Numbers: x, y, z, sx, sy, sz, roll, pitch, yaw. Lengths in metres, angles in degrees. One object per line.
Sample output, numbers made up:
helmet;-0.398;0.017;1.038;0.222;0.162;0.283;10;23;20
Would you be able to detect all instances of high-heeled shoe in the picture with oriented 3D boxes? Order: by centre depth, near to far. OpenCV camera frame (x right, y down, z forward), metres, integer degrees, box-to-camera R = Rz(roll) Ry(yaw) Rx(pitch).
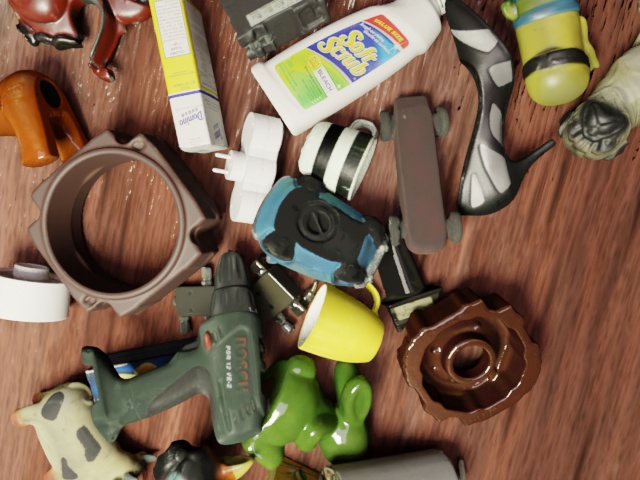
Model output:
high-heeled shoe;0.178;-0.155;0.658;0.145;0.086;0.248;-34;94;11

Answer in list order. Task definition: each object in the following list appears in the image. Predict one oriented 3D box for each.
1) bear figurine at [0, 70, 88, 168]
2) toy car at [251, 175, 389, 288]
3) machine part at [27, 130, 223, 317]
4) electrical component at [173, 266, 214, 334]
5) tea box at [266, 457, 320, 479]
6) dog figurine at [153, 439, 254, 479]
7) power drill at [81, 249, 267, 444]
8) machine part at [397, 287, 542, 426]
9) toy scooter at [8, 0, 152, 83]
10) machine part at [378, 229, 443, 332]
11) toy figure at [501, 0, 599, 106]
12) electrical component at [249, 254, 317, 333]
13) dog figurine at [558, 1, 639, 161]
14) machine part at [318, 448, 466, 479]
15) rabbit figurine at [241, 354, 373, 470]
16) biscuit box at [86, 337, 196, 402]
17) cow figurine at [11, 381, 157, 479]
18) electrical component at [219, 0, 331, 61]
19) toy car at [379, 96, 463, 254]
bear figurine;-0.414;-0.132;0.669;0.196;0.120;0.131;-19;99;6
toy car;-0.001;-0.002;0.670;0.162;0.103;0.109;26;73;-2
machine part;-0.245;-0.021;0.680;0.201;0.087;0.201;-37;89;6
electrical component;-0.167;0.081;0.728;0.063;0.021;0.094;0;97;3
tea box;0.001;0.371;0.716;0.170;0.098;0.068;27;98;-2
dog figurine;-0.144;0.334;0.662;0.191;0.108;0.219;50;133;-2
power drill;-0.168;0.137;0.644;0.207;0.086;0.232;-12;69;-13
machine part;0.188;0.148;0.687;0.179;0.056;0.179;-1;108;-4
toy scooter;-0.302;-0.271;0.671;0.184;0.075;0.135;7;98;-3
machine part;0.108;0.047;0.704;0.084;0.039;0.138;-23;97;13
toy figure;0.267;-0.249;0.635;0.082;0.089;0.180;-3;105;48
electrical component;-0.054;0.065;0.712;0.102;0.045;0.078;41;123;0
dog figurine;0.405;-0.166;0.645;0.172;0.121;0.190;26;111;3
machine part;0.087;0.316;0.682;0.243;0.079;0.079;3;98;-26
rabbit figurine;0.000;0.227;0.708;0.170;0.121;0.159;37;90;-20
biscuit box;-0.200;0.173;0.720;0.203;0.063;0.059;-12;98;4
cow figurine;-0.311;0.283;0.731;0.127;0.085;0.194;-24;94;12
electrical component;-0.063;-0.299;0.649;0.115;0.058;0.134;-23;71;4
toy car;0.123;-0.081;0.671;0.089;0.053;0.202;-6;78;3
